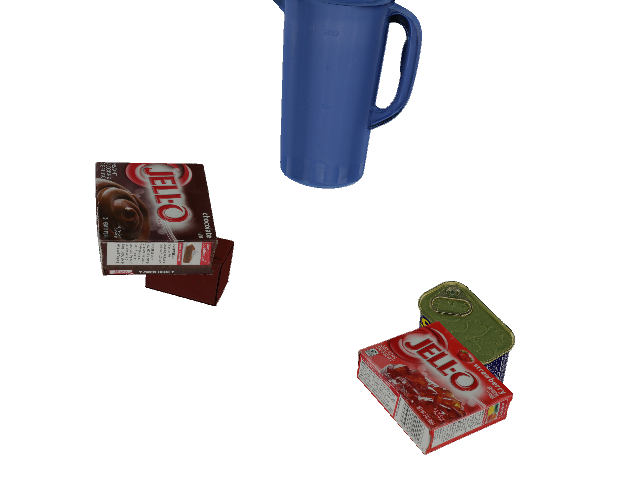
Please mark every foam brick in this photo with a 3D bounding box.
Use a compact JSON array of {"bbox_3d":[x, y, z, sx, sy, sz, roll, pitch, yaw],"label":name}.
[{"bbox_3d":[-0.134,0.024,1.092,0.078,0.051,0.053,15,33,4],"label":"foam brick"}]

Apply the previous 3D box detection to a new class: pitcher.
[{"bbox_3d":[0.022,-0.190,1.314,0.144,0.243,0.149,-8,29,-27],"label":"pitcher"}]

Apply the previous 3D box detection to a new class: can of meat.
[{"bbox_3d":[0.140,0.105,1.059,0.057,0.084,0.102,-27,53,-22],"label":"can of meat"}]

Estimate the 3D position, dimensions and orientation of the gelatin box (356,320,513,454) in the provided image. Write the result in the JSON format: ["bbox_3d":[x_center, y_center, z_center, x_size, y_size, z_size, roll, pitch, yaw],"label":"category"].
[{"bbox_3d":[0.079,0.101,0.758,0.073,0.030,0.089,-17,43,-28],"label":"gelatin box"}]

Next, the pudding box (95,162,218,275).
[{"bbox_3d":[-0.133,-0.019,0.854,0.090,0.039,0.113,-1,39,-13],"label":"pudding box"}]
